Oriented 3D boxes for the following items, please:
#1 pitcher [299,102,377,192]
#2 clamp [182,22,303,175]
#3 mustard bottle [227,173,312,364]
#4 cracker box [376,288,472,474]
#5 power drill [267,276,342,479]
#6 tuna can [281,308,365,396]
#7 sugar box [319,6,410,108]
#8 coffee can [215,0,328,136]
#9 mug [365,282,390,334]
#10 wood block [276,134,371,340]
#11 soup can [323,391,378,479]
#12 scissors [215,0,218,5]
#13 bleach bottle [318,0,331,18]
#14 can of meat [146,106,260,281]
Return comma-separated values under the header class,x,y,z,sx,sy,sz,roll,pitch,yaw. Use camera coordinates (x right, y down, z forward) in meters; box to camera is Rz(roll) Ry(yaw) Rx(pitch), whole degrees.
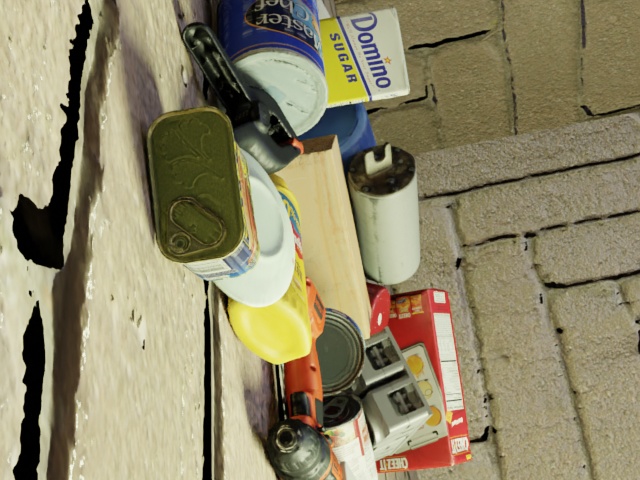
class,x,y,z,sx,sy,sz,roll,pitch,yaw
pitcher,0.020,-0.084,1.292,0.149,0.145,0.243,56,-9,31
clamp,-0.066,-0.113,0.913,0.171,0.039,0.120,19,63,-67
mustard bottle,-0.045,0.006,0.923,0.191,0.058,0.096,-95,159,-45
cracker box,0.091,0.178,1.328,0.072,0.164,0.214,7,73,-57
power drill,-0.021,0.132,0.961,0.184,0.057,0.187,74,10,-66
tuna can,0.003,0.112,1.075,0.033,0.086,0.086,-37,116,-85
sugar box,0.002,-0.186,1.135,0.048,0.176,0.093,-28,107,-84
coffee can,-0.048,-0.177,1.012,0.140,0.103,0.103,-95,172,-45
mug,0.030,0.097,1.267,0.093,0.082,0.117,67,39,-56
wood block,-0.008,0.001,1.140,0.091,0.090,0.206,-79,158,-74
soup can,0.020,0.221,1.130,0.068,0.068,0.102,-87,166,-65
scissors,-0.109,-0.294,1.059,0.096,0.016,0.202,-95,172,-54
bleach bottle,-0.024,-0.310,1.480,0.251,0.068,0.103,68,-19,9
can of meat,-0.076,-0.027,0.716,0.084,0.057,0.102,65,16,-77
